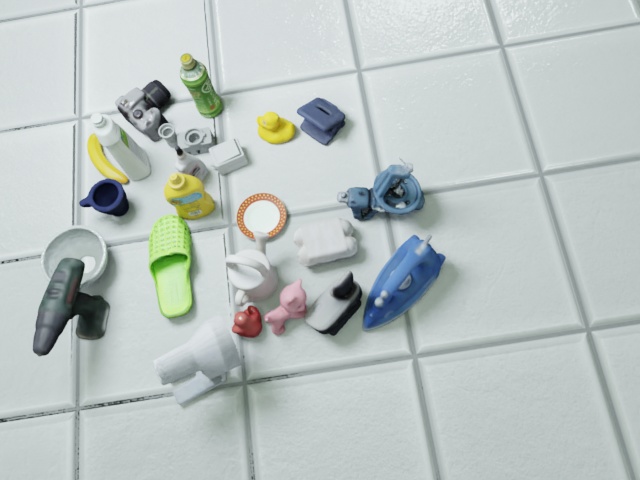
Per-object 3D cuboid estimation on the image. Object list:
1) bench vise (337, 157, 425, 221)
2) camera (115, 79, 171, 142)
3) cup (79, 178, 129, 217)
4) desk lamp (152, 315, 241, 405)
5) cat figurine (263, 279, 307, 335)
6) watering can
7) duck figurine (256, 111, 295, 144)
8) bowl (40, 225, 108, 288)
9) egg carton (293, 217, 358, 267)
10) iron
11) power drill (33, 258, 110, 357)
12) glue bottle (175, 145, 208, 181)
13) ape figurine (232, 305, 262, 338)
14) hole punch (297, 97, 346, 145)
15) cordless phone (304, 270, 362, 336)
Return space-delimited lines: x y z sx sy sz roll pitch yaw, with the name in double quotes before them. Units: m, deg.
"bench vise" 0.149 -0.109 1.347 0.207 0.220 0.121 -22 70 -3
"camera" -0.466 -0.367 1.557 0.143 0.101 0.137 39 78 17
"cup" -0.543 -0.094 1.469 0.118 0.095 0.091 -18 70 -1
"desk lamp" -0.264 0.268 1.251 0.203 0.214 0.118 -29 70 -6
"cat figurine" -0.077 0.153 1.327 0.128 0.118 0.067 -39 71 -9
"watering can" -0.162 0.064 1.325 0.101 0.194 0.173 -6 70 3
"duck figurine" -0.119 -0.306 1.512 0.104 0.086 0.077 6 71 7
"bowl" -0.600 0.051 1.432 0.167 0.075 0.167 -2 70 5
"egg carton" 0.013 0.005 1.398 0.150 0.069 0.107 -14 70 0
"iron" 0.180 0.096 1.312 0.118 0.141 0.258 36 77 16
"power drill" -0.569 0.166 1.317 0.075 0.208 0.229 0 70 6
"glue bottle" -0.335 -0.191 1.443 0.037 0.173 0.078 26 75 14
"ape figurine" -0.174 0.190 1.336 0.078 0.092 0.076 -32 71 -7
"hole punch" 0.004 -0.326 1.506 0.108 0.091 0.101 36 77 16
"cordless phone" 0.028 0.134 1.288 0.094 0.185 0.148 35 77 16
